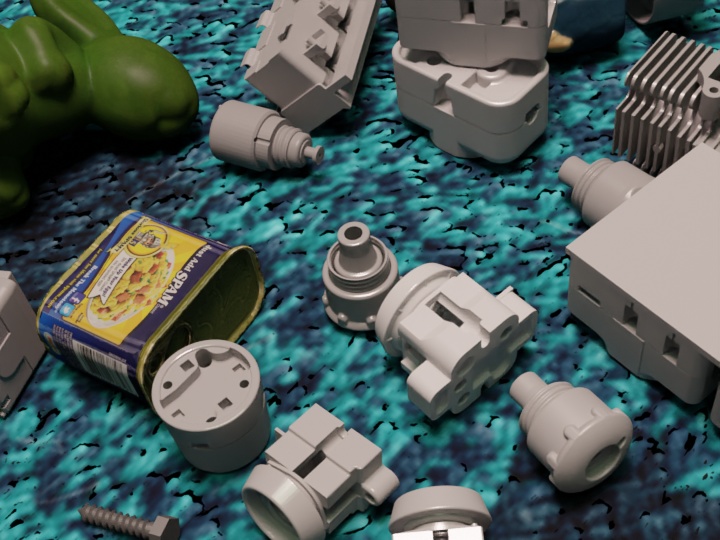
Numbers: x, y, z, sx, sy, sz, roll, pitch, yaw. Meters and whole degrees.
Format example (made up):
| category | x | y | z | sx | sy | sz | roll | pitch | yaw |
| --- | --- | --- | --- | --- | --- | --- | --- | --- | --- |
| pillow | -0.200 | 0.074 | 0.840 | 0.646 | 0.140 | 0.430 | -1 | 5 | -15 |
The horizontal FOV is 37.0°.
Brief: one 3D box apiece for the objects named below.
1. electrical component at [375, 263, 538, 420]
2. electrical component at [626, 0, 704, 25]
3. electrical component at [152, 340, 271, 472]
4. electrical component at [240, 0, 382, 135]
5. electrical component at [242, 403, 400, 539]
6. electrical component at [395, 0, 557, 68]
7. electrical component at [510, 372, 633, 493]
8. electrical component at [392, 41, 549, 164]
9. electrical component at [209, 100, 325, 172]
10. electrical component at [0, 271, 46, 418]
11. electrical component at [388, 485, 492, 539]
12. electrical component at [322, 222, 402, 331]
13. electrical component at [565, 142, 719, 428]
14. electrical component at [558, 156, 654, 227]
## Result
| category | x | y | z | sx | sy | sz | roll | pitch | yaw |
| --- | --- | --- | --- | --- | --- | --- | --- | --- | --- |
| electrical component | 0.046 | 0.033 | 0.566 | 0.078 | 0.058 | 0.057 | -37 | 58 | -21 |
| electrical component | 0.203 | -0.218 | 0.725 | 0.064 | 0.099 | 0.099 | -20 | 50 | 0 |
| electrical component | -0.075 | 0.072 | 0.557 | 0.055 | 0.047 | 0.055 | -5 | 49 | 5 |
| electrical component | -0.031 | -0.159 | 0.724 | 0.079 | 0.063 | 0.121 | -28 | 36 | 41 |
| electrical component | -0.024 | 0.104 | 0.525 | 0.066 | 0.048 | 0.055 | 31 | 53 | 29 |
| electrical component | 0.070 | -0.159 | 0.642 | 0.089 | 0.055 | 0.050 | 8 | 53 | 15 |
| electrical component | 0.100 | 0.075 | 0.531 | 0.048 | 0.048 | 0.062 | -30 | 46 | -16 |
| electrical component | 0.070 | -0.111 | 0.680 | 0.095 | 0.059 | 0.054 | 32 | 61 | 29 |
| electrical component | -0.060 | -0.082 | 0.688 | 0.078 | 0.040 | 0.040 | 17 | 55 | 21 |
| electrical component | -0.234 | 0.033 | 0.604 | 0.096 | 0.061 | 0.061 | 10 | 53 | 17 |
| electrical component | 0.038 | 0.132 | 0.492 | 0.066 | 0.048 | 0.055 | -6 | 57 | 4 |
| electrical component | 0.000 | 0.000 | 0.596 | 0.048 | 0.062 | 0.048 | -4 | 50 | 5 |
| electrical component | 0.207 | 0.030 | 0.539 | 0.105 | 0.060 | 0.186 | -36 | 55 | -19 |
| electrical component | 0.144 | -0.044 | 0.624 | 0.043 | 0.043 | 0.062 | -37 | 54 | -20 |
